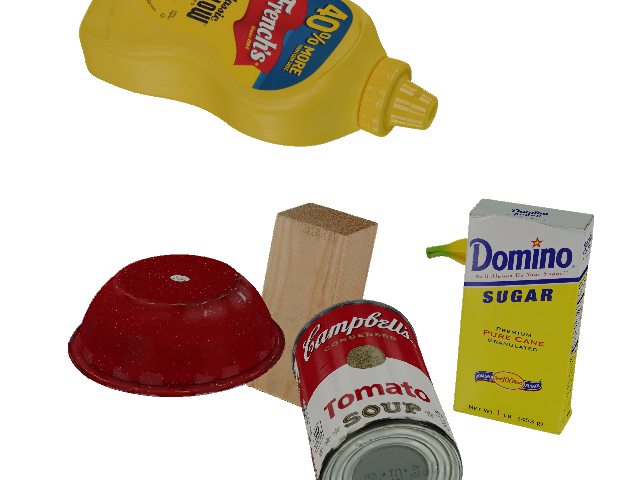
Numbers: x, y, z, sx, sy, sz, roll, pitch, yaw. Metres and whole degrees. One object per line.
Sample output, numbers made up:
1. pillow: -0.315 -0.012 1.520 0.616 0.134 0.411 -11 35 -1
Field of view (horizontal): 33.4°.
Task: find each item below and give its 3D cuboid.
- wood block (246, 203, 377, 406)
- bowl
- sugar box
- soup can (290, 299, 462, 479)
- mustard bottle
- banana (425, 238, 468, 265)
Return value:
1. wood block: -0.011 0.072 1.210 0.090 0.206 0.090 18 18 22
2. bowl: -0.105 0.053 0.790 0.162 0.055 0.162 2 22 -1
3. sugar box: 0.161 0.061 0.855 0.093 0.176 0.048 9 23 22
4. soup can: 0.025 0.084 0.520 0.068 0.068 0.102 0 28 -9
5. mustard bottle: -0.027 -0.100 0.577 0.192 0.096 0.058 23 -33 16
6. banana: 0.191 0.039 1.060 0.069 0.037 0.198 -34 36 -18
